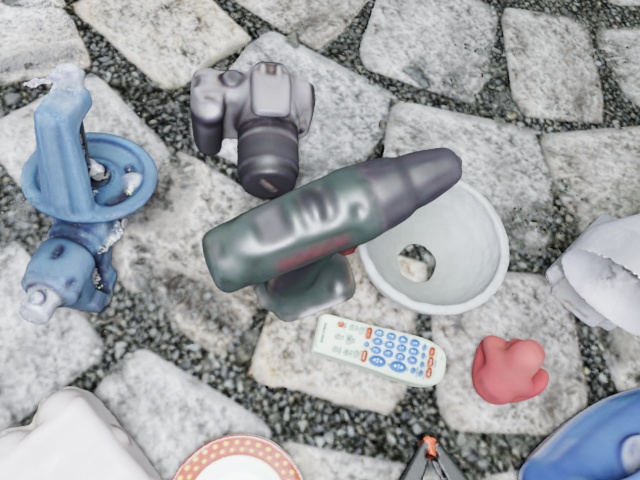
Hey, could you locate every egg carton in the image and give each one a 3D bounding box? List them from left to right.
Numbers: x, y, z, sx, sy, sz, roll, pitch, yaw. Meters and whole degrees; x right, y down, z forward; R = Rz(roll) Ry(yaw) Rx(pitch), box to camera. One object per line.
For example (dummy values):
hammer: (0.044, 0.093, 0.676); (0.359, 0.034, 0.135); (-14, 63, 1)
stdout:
egg carton: (-0.207, 0.206, 0.490); (0.150, 0.069, 0.107); (44, 67, 11)

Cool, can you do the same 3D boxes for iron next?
iron: (0.307, 0.204, 0.537); (0.259, 0.141, 0.118); (-34, 75, -21)

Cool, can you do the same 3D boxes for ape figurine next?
ape figurine: (0.197, 0.127, 0.581); (0.076, 0.092, 0.077); (-30, 73, -20)

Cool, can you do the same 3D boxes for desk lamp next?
desk lamp: (0.323, 0.016, 0.585); (0.203, 0.213, 0.118); (-41, 77, -23)

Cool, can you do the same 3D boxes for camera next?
camera: (-0.075, -0.125, 0.646); (0.143, 0.101, 0.137); (1, 66, -9)

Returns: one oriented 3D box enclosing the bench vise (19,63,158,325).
bench vise: (-0.211, -0.035, 0.516); (0.121, 0.219, 0.207); (-3, 66, -10)

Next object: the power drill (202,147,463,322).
power drill: (0.005, 0.002, 0.541); (0.230, 0.208, 0.075); (-20, 70, -17)

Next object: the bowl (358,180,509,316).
bowl: (0.115, 0.012, 0.629); (0.167, 0.074, 0.167); (4, 65, -8)
